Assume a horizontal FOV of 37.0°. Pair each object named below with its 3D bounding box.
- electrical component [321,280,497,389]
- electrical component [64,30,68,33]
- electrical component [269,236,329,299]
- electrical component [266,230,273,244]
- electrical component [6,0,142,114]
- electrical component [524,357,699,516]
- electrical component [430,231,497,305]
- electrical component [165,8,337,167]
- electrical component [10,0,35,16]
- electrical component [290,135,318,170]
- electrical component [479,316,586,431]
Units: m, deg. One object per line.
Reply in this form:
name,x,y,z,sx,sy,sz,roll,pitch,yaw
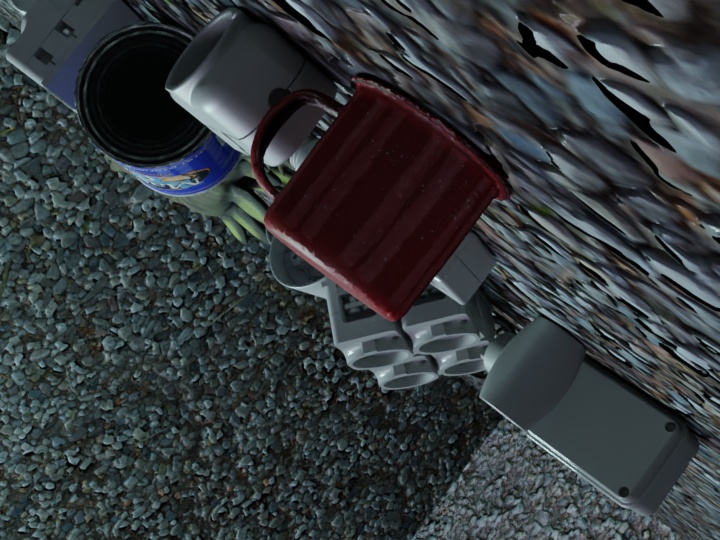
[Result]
electrical component,0.050,0.049,0.895,0.186,0.105,0.060,44,-146,-67
electrical component,-0.224,-0.198,0.989,0.077,0.047,0.066,36,177,21
electrical component,-0.026,-0.024,0.884,0.099,0.099,0.064,35,-177,36
electrical component,-0.044,-0.042,1.010,0.044,0.079,0.077,54,-178,11
electrical component,-0.208,-0.166,0.886,0.062,0.089,0.150,36,177,25
electrical component,0.192,0.126,0.831,0.113,0.078,0.057,35,179,38
electrical component,0.031,-0.004,0.711,0.083,0.075,0.047,35,177,33
electrical component,-0.061,-0.097,0.565,0.059,0.053,0.095,39,177,-26
electrical component,-0.306,-0.257,1.084,0.079,0.043,0.077,37,177,5
electrical component,-0.032,-0.076,0.743,0.061,0.035,0.035,38,178,31
electrical component,0.122,0.072,0.825,0.043,0.077,0.079,39,177,-35
